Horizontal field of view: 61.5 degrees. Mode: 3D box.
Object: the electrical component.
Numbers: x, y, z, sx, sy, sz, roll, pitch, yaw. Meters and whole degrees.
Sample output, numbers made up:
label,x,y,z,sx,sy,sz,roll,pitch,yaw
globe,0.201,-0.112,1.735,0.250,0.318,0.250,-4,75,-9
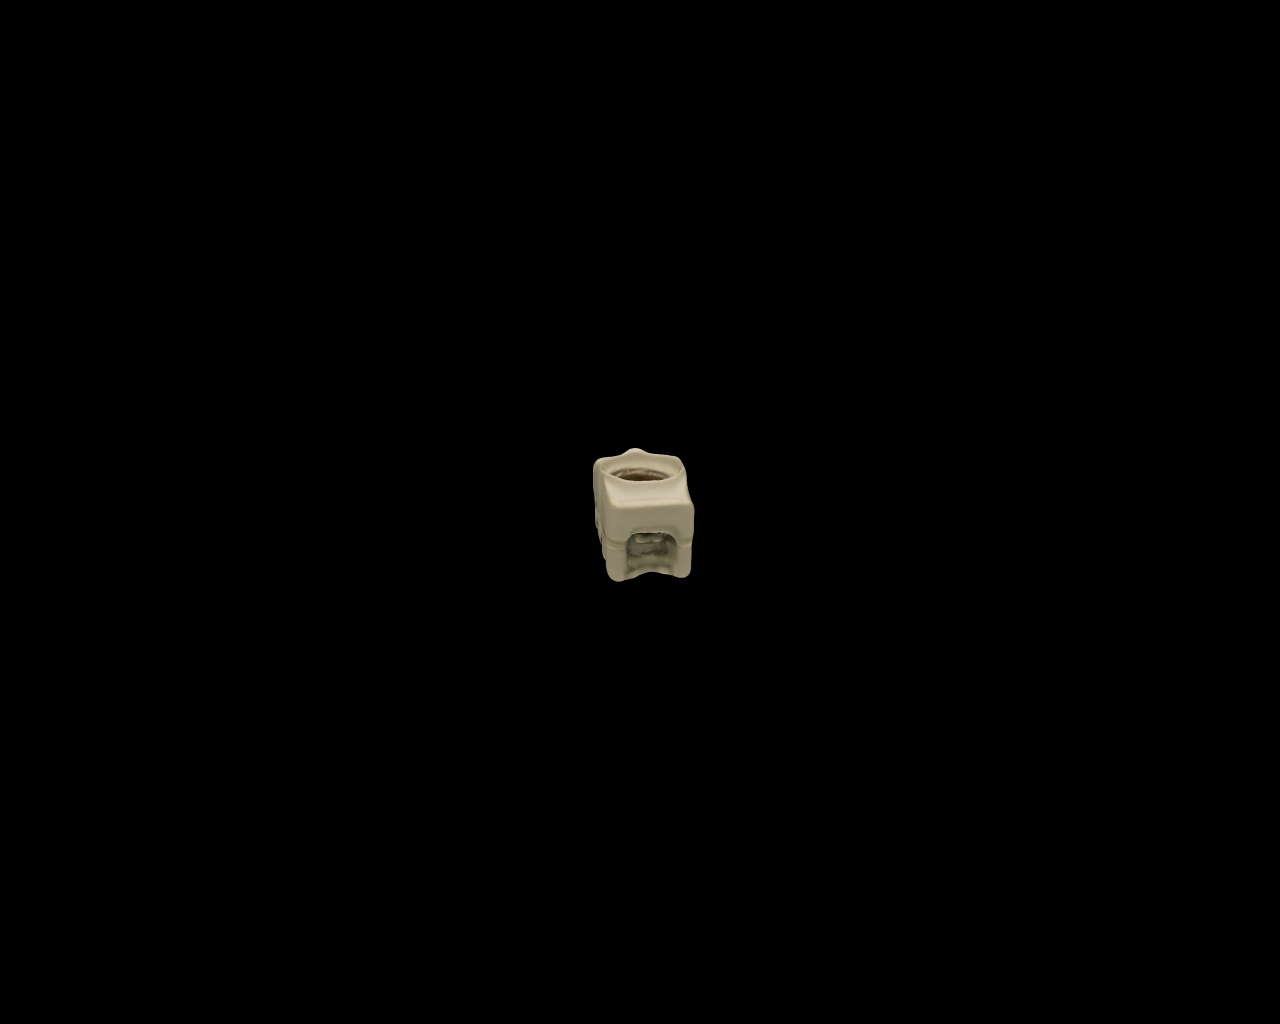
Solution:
label,x,y,z,sx,sy,sz,roll,pitch,yaw
electrical component,0.001,-0.003,0.650,0.050,0.055,0.090,-3,22,-7
